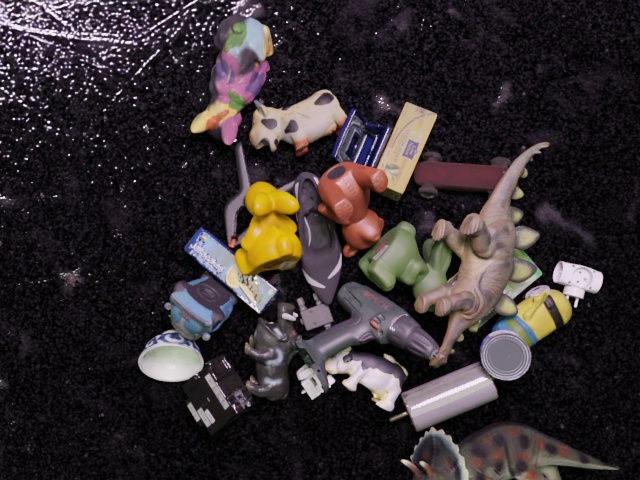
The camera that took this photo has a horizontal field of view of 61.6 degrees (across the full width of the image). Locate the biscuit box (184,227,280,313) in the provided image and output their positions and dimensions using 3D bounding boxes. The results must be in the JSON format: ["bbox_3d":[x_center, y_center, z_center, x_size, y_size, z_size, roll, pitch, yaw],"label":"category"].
[{"bbox_3d":[-0.174,0.060,1.066,0.203,0.063,0.059,38,86,5],"label":"biscuit box"}]

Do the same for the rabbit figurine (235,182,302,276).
[{"bbox_3d":[-0.103,-0.035,1.003,0.122,0.162,0.173,-7,69,-15],"label":"rabbit figurine"}]

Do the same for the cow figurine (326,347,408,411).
[{"bbox_3d":[0.082,0.247,1.036,0.167,0.068,0.098,31,81,1],"label":"cow figurine"}]

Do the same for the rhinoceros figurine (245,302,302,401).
[{"bbox_3d":[-0.088,0.215,1.044,0.112,0.073,0.190,6,86,4],"label":"rhinoceros figurine"}]

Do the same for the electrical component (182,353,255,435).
[{"bbox_3d":[-0.199,0.297,1.021,0.134,0.058,0.115,-44,73,36],"label":"electrical component"}]

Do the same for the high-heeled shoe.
[{"bbox_3d":[-0.002,-0.003,1.020,0.086,0.145,0.248,-13,81,-4],"label":"high-heeled shoe"}]

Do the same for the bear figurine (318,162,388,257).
[{"bbox_3d":[0.073,-0.044,0.993,0.120,0.132,0.195,-36,126,-11],"label":"bear figurine"}]

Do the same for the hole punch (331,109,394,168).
[{"bbox_3d":[0.078,-0.183,1.049,0.092,0.116,0.142,20,87,-1],"label":"hole punch"}]

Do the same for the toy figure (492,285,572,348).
[{"bbox_3d":[0.395,0.163,1.026,0.180,0.082,0.089,-42,96,-6],"label":"toy figure"}]

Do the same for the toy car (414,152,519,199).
[{"bbox_3d":[0.288,-0.122,1.067,0.202,0.053,0.089,5,75,6],"label":"toy car"}]

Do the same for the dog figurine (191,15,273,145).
[{"bbox_3d":[-0.175,-0.297,1.046,0.108,0.191,0.219,19,71,-2],"label":"dog figurine"}]

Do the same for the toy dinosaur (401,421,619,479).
[{"bbox_3d":[0.330,0.406,0.986,0.405,0.131,0.192,-20,93,-8],"label":"toy dinosaur"}]

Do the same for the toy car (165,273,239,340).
[{"bbox_3d":[-0.233,0.134,1.025,0.109,0.161,0.103,38,106,3],"label":"toy car"}]

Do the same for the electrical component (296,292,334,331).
[{"bbox_3d":[-0.008,0.153,1.071,0.063,0.021,0.094,-21,85,1],"label":"electrical component"}]

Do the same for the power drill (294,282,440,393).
[{"bbox_3d":[0.070,0.183,0.972,0.207,0.085,0.232,-36,45,-9],"label":"power drill"}]

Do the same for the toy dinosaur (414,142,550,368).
[{"bbox_3d":[0.304,0.019,0.985,0.198,0.105,0.471,20,92,-31],"label":"toy dinosaur"}]

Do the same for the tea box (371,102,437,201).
[{"bbox_3d":[0.161,-0.170,1.054,0.068,0.098,0.169,23,88,5],"label":"tea box"}]

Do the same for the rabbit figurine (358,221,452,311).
[{"bbox_3d":[0.183,0.057,1.042,0.170,0.121,0.159,43,80,-11],"label":"rabbit figurine"}]

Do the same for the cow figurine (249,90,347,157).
[{"bbox_3d":[-0.052,-0.237,1.076,0.195,0.085,0.127,-26,82,-3],"label":"cow figurine"}]

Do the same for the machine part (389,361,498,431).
[{"bbox_3d":[0.244,0.296,1.021,0.243,0.079,0.079,-23,85,-1],"label":"machine part"}]
